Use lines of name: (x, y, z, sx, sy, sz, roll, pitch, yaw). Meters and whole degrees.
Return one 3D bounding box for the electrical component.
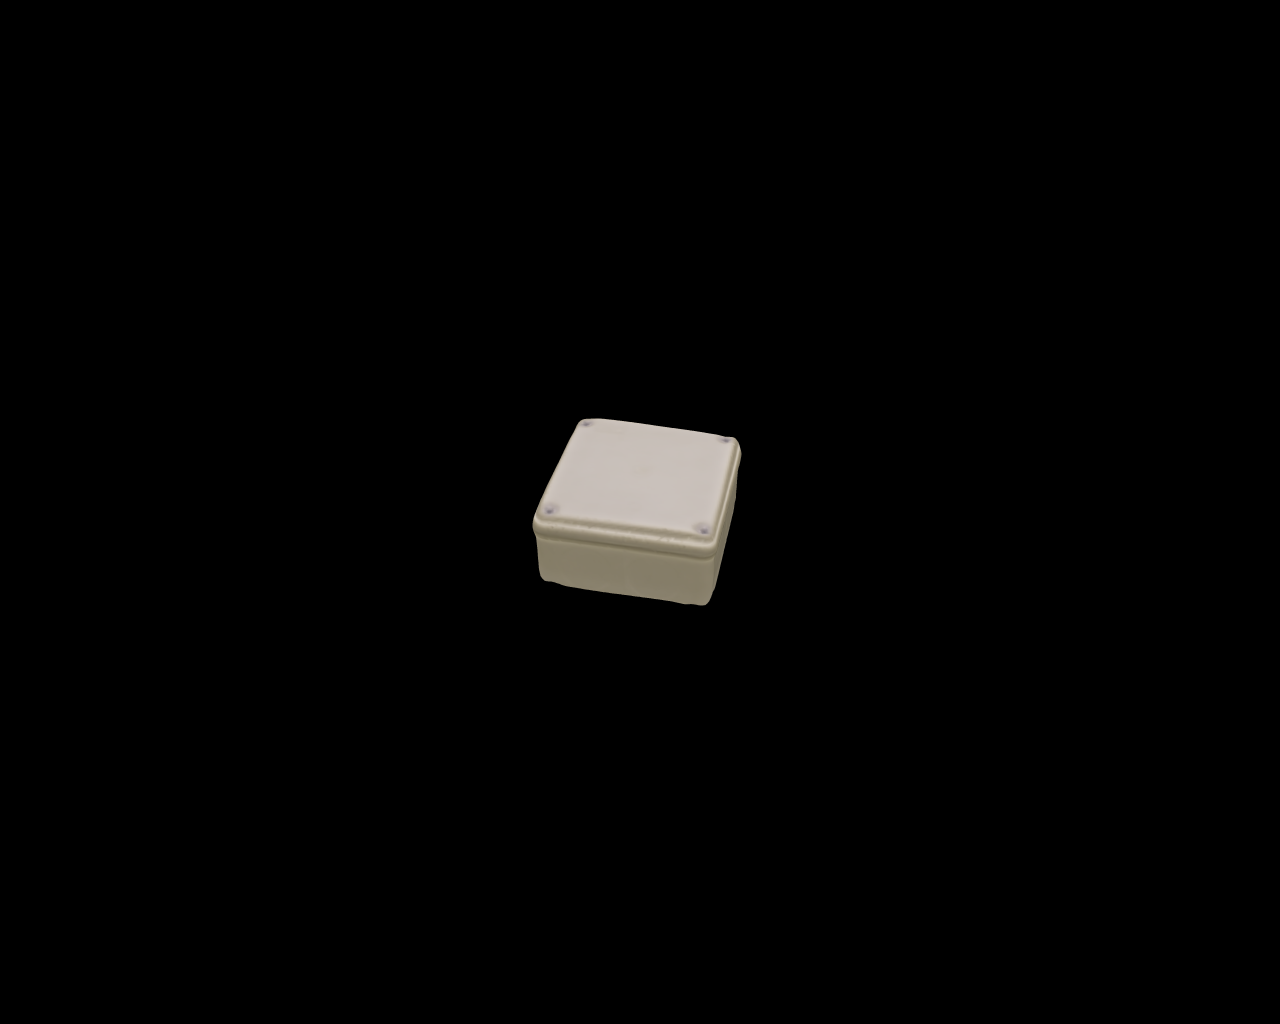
electrical component: (0.001, -0.003, 0.650, 0.109, 0.056, 0.109, 8, 40, 10)
